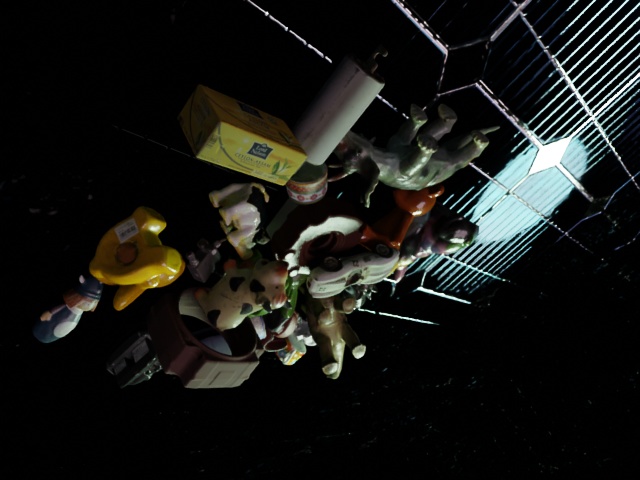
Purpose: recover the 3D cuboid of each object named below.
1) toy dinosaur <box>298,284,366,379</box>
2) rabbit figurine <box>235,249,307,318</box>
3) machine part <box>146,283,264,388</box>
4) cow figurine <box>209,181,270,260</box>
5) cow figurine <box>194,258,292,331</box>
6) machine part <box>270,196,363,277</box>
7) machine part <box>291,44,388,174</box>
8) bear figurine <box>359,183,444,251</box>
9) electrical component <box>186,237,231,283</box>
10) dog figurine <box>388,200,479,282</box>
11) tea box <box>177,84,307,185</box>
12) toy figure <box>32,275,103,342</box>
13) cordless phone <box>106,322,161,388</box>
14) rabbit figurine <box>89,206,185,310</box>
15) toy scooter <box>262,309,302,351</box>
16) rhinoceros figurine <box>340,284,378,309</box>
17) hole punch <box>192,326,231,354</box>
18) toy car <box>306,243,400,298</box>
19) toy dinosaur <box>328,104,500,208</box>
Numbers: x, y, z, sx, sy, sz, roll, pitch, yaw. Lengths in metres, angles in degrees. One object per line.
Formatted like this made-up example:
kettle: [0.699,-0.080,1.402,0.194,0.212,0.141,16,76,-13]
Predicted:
toy dinosaur: [0.022,0.202,1.246,0.105,0.199,0.470,-14,126,-14]
rabbit figurine: [-0.080,0.089,1.110,0.170,0.121,0.158,-28,135,-40]
machine part: [-0.221,0.182,1.048,0.201,0.202,0.087,15,121,-47]
cow figurine: [-0.130,-0.036,0.964,0.098,0.068,0.167,-29,148,-13]
cow figurine: [-0.133,0.099,0.974,0.195,0.127,0.085,-39,159,28]
machine part: [-0.002,-0.003,1.007,0.179,0.056,0.179,-22,145,-16]
machine part: [0.022,-0.205,0.851,0.079,0.079,0.243,11,127,-45]
bear figurine: [0.155,-0.060,1.117,0.132,0.120,0.195,31,95,-21]
electrical component: [-0.204,0.037,0.998,0.078,0.045,0.102,-57,156,-34]
dog figurine: [0.230,0.015,1.217,0.108,0.192,0.219,13,111,-54]
tea box: [-0.113,-0.152,0.796,0.169,0.098,0.068,11,129,-47]
toy figure: [-0.431,0.117,0.935,0.154,0.058,0.064,-39,-176,9]
cordless phone: [-0.349,0.246,1.160,0.146,0.089,0.184,-41,156,14]
rabbit figurine: [-0.292,0.046,0.902,0.162,0.122,0.173,-40,165,1]
toy scooter: [-0.106,0.221,1.303,0.184,0.075,0.135,-43,145,22]
rhinoceros figurine: [0.085,0.100,1.264,0.073,0.112,0.190,-17,151,-17]
hole punch: [-0.249,0.259,1.232,0.142,0.092,0.115,-14,139,-18]
toy car: [0.068,0.059,1.041,0.202,0.056,0.073,-13,144,-25]
toy dinosaur: [0.186,-0.152,1.022,0.405,0.131,0.192,-4,150,-41]
